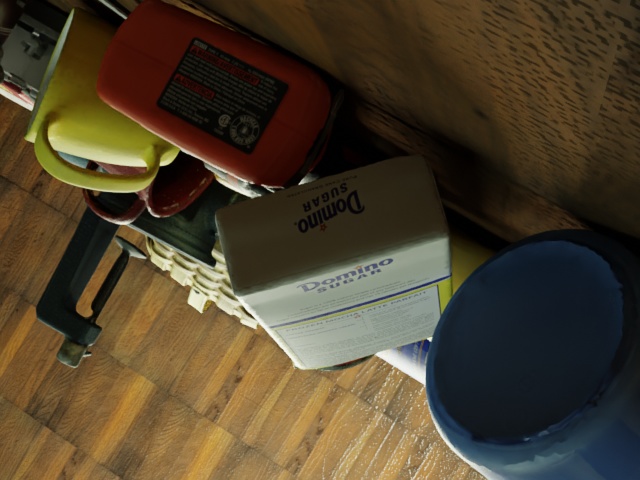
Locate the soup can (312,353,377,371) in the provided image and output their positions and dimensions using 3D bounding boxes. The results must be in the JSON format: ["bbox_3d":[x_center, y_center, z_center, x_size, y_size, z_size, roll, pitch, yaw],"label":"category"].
[{"bbox_3d":[0.003,0.022,0.669,0.069,0.068,0.102,29,143,40],"label":"soup can"}]

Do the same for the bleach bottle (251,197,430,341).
[{"bbox_3d":[0.040,0.006,0.753,0.250,0.068,0.103,34,168,-18],"label":"bleach bottle"}]

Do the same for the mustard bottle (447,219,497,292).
[{"bbox_3d":[0.128,0.049,0.629,0.192,0.058,0.096,30,175,21],"label":"mustard bottle"}]

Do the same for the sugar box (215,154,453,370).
[{"bbox_3d":[0.015,0.017,0.511,0.176,0.093,0.048,69,-174,-69],"label":"sugar box"}]

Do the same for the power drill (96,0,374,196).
[{"bbox_3d":[-0.039,-0.058,0.547,0.184,0.057,0.187,26,179,17],"label":"power drill"}]

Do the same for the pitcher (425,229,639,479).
[{"bbox_3d":[0.167,0.094,0.483,0.242,0.149,0.145,37,-170,-36],"label":"pitcher"}]

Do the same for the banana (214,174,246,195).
[{"bbox_3d":[0.006,-0.010,0.797,0.197,0.069,0.037,46,151,-24],"label":"banana"}]

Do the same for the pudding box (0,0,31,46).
[{"bbox_3d":[-0.262,-0.162,0.723,0.039,0.090,0.113,32,179,31],"label":"pudding box"}]

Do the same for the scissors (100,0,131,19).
[{"bbox_3d":[-0.137,-0.143,0.483,0.201,0.016,0.096,32,177,-29],"label":"scissors"}]

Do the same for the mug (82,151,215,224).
[{"bbox_3d":[-0.129,-0.067,0.776,0.081,0.117,0.093,35,-176,17],"label":"mug"}]

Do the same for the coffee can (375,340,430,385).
[{"bbox_3d":[0.086,0.069,0.997,0.140,0.103,0.102,28,176,42],"label":"coffee can"}]

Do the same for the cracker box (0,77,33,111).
[{"bbox_3d":[-0.326,-0.194,1.070,0.164,0.072,0.214,30,176,0],"label":"cracker box"}]
